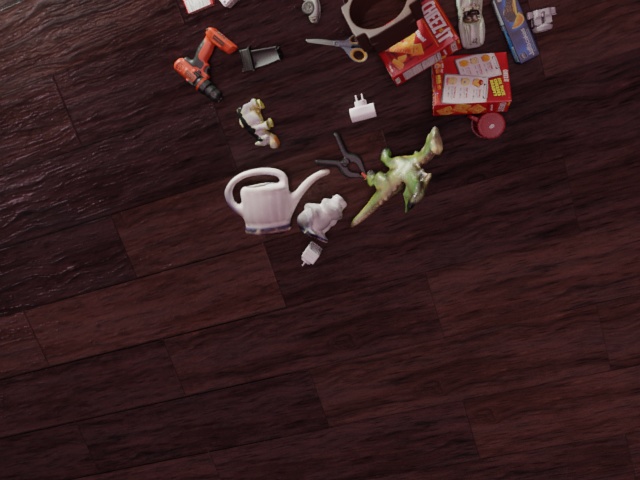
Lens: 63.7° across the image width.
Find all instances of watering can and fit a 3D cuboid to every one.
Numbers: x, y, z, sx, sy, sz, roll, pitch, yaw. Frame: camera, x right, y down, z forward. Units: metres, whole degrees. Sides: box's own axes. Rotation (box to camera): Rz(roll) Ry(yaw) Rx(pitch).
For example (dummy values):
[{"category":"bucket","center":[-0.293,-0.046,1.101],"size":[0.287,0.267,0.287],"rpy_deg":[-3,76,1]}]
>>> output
[{"category":"watering can","center":[-0.133,-0.127,1.684],"size":[0.348,0.105,0.221],"rpy_deg":[-5,105,-1]}]

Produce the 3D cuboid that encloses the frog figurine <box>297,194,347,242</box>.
[{"category":"frog figurine","center":[0.005,-0.084,1.669],"size":[0.136,0.124,0.159],"rpy_deg":[27,90,-34]}]

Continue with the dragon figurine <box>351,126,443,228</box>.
[{"category":"dragon figurine","center":[0.235,-0.160,1.545],"size":[0.121,0.247,0.406],"rpy_deg":[26,105,-20]}]
